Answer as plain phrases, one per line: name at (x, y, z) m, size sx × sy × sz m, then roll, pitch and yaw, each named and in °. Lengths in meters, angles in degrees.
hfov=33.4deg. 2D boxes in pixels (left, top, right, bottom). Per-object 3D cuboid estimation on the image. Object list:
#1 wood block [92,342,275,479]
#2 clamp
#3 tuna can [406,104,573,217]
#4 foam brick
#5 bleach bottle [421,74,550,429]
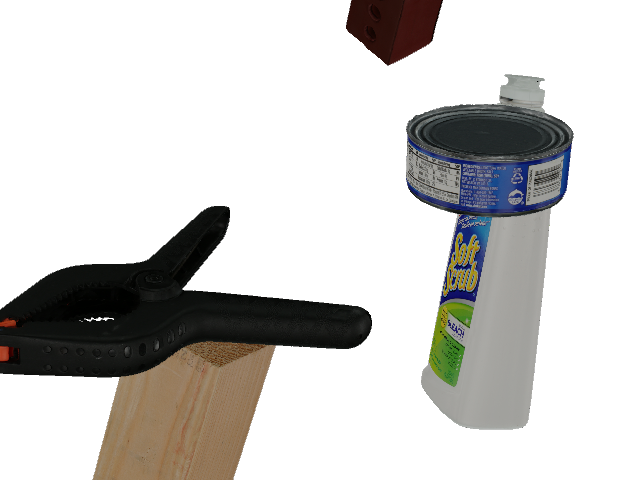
wood block at (-0.122, 0.165, 0.905) m, size 0.090 × 0.206 × 0.090 m, roll 26°, pitch 21°, yaw 22°
clamp at (-0.098, 0.032, 0.623) m, size 0.209 × 0.036 × 0.165 m, roll -10°, pitch 30°, yaw -29°
tuna can at (0.088, -0.043, 0.560) m, size 0.086 × 0.034 × 0.086 m, roll 0°, pitch 25°, yaw 0°
foam brick at (0.059, -0.185, 0.821) m, size 0.051 × 0.053 × 0.078 m, roll -34°, pitch -24°, yaw -27°
bleach bottle at (0.129, 0.005, 0.781) m, size 0.068 × 0.251 × 0.103 m, roll 3°, pitch 13°, yaw -13°
